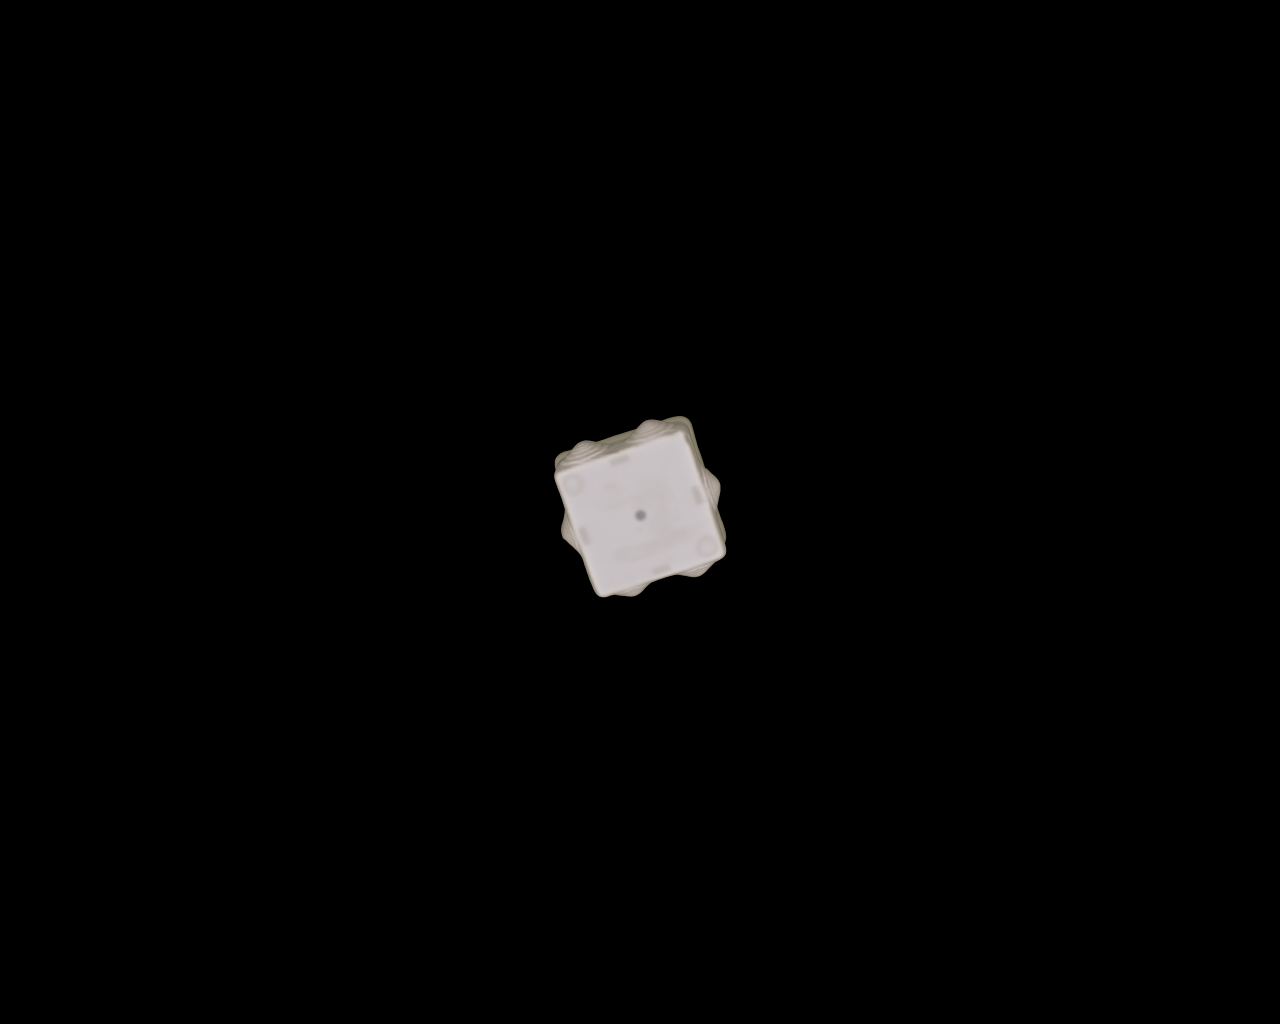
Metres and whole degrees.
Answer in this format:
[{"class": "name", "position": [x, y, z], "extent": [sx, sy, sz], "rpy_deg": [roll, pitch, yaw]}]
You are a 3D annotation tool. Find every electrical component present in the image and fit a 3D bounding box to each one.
[{"class": "electrical component", "position": [0.001, -0.003, 0.650], "extent": [0.100, 0.099, 0.048], "rpy_deg": [-18, 11, 4]}]
